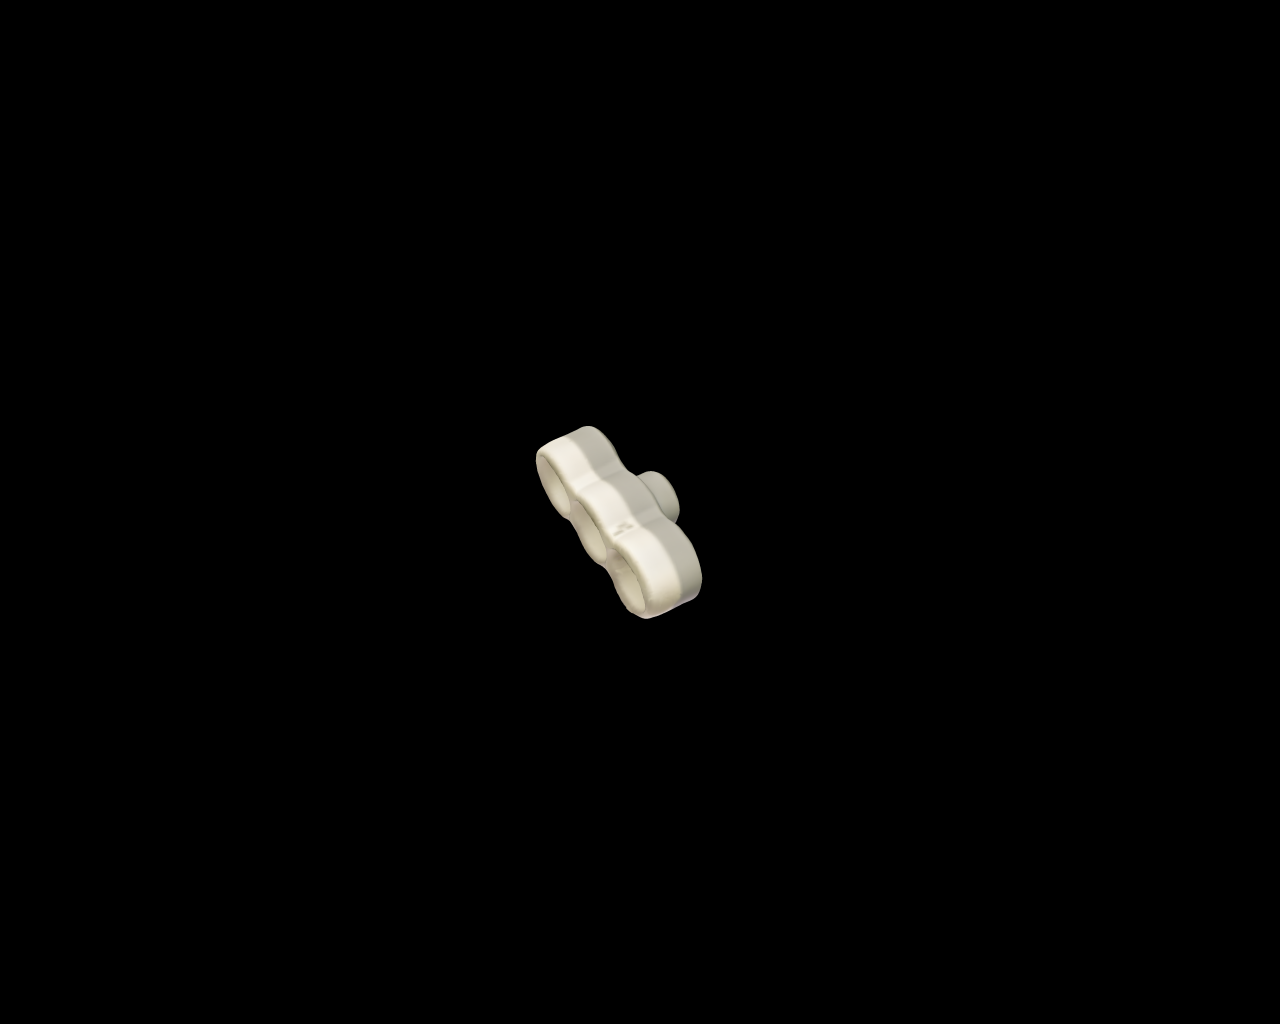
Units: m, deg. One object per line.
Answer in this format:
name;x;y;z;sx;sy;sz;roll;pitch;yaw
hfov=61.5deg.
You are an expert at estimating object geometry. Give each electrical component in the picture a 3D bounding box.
electrical component;0.001;-0.003;0.650;0.074;0.138;0.052;-25;-36;-20
